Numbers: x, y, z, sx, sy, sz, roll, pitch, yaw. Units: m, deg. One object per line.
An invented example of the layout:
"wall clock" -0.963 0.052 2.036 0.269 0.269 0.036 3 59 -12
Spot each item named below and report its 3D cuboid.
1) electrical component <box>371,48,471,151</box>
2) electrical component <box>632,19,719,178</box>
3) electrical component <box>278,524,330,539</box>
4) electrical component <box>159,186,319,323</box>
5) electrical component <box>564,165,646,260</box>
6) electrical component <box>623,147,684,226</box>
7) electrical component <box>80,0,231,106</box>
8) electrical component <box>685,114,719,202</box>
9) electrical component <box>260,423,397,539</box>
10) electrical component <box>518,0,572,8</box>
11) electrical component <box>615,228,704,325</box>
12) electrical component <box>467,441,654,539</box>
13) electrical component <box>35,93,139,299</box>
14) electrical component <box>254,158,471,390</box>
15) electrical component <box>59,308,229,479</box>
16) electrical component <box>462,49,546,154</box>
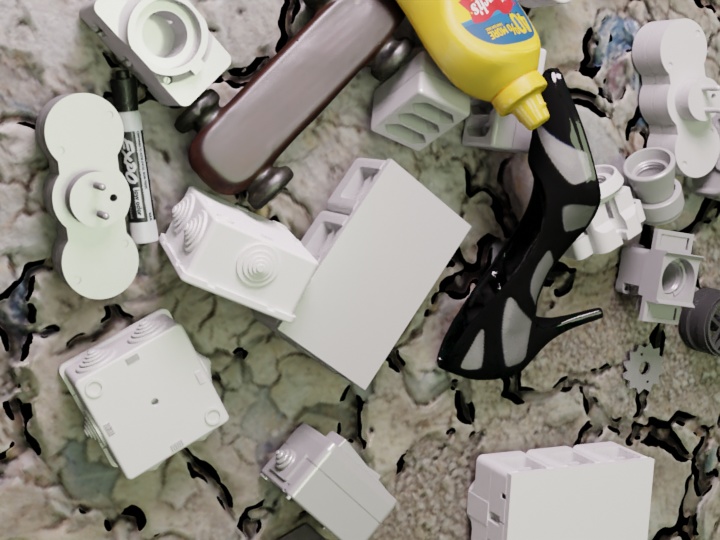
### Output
"electrical component" 0.048 -0.144 0.823 0.047 0.066 0.076 21 60 -27
"electrical component" 0.285 -0.147 0.929 0.052 0.074 0.138 -19 106 -22
"electrical component" -0.056 0.274 0.837 0.109 0.056 0.108 -27 109 -20
"electrical component" -0.085 -0.013 0.756 0.100 0.100 0.048 24 100 -27
"electrical component" 0.200 -0.052 0.912 0.078 0.058 0.057 -31 113 -19
"electrical component" 0.257 -0.072 0.937 0.045 0.045 0.055 -39 130 -16
"electrical component" -0.138 -0.159 0.730 0.050 0.056 0.089 -47 114 -12
"electrical component" 0.343 -0.108 0.975 0.059 0.054 0.095 13 92 -27
"electrical component" -0.026 0.161 0.831 0.061 0.062 0.096 -49 115 -12
"electrical component" 0.127 -0.252 0.843 0.095 0.059 0.053 35 82 -26
"electrical component" 0.261 0.004 0.946 0.042 0.064 0.081 7 95 -28
"electrical component" 0.174 0.204 0.936 0.150 0.062 0.089 -1 98 -26
"electrical component" -0.179 -0.048 0.717 0.052 0.074 0.138 -10 102 -25
"electrical component" 0.000 0.000 0.819 0.089 0.062 0.150 37 81 -26
"electrical component" -0.152 0.089 0.766 0.100 0.048 0.099 -30 110 -19
"electrical component" 0.132 -0.136 0.870 0.076 0.047 0.083 6 95 -27
